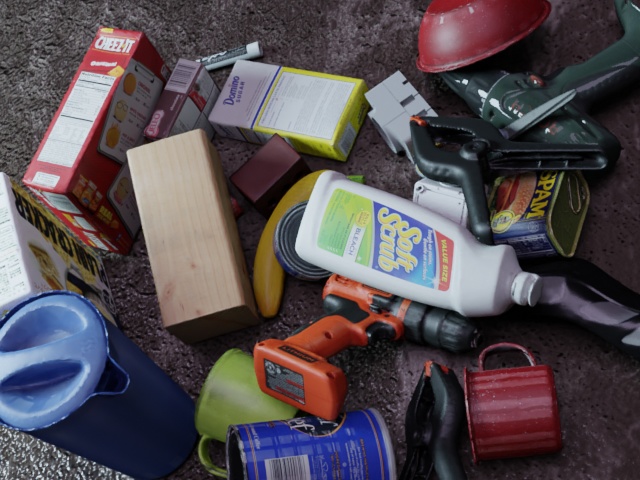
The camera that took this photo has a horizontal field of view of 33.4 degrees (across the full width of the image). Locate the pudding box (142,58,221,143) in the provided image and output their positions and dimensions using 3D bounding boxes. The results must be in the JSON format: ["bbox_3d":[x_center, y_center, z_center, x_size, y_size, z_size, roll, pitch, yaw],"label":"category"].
[{"bbox_3d":[-0.159,-0.145,1.275,0.039,0.090,0.113,16,70,24],"label":"pudding box"}]

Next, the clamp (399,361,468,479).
[{"bbox_3d":[0.111,0.192,1.004,0.120,0.039,0.171,-23,49,52],"label":"clamp"}]

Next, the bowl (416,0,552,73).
[{"bbox_3d":[0.171,-0.249,1.183,0.162,0.055,0.162,-24,24,11],"label":"bowl"}]

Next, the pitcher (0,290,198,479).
[{"bbox_3d":[-0.223,0.153,1.053,0.145,0.242,0.149,-32,58,2],"label":"pitcher"}]

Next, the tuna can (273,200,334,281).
[{"bbox_3d":[-0.008,0.001,1.154,0.086,0.034,0.086,2,79,-12],"label":"tuna can"}]

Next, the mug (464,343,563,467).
[{"bbox_3d":[0.180,0.151,1.001,0.081,0.093,0.117,-8,56,10],"label":"mug"}]

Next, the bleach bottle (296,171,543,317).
[{"bbox_3d":[0.100,0.009,1.047,0.251,0.068,0.102,17,84,32],"label":"bleach bottle"}]

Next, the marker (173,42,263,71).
[{"bbox_3d":[-0.131,-0.225,1.348,0.121,0.020,0.020,-14,60,13],"label":"marker"}]

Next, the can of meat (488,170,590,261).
[{"bbox_3d":[0.216,-0.026,1.077,0.084,0.057,0.102,-9,42,39],"label":"can of meat"}]

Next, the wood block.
[{"bbox_3d":[-0.137,-0.003,1.164,0.090,0.091,0.206,-16,71,3],"label":"wood block"}]

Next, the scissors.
[{"bbox_3d":[0.184,-0.085,1.118,0.202,0.016,0.096,-15,73,41],"label":"scissors"}]

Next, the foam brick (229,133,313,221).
[{"bbox_3d":[-0.054,-0.071,1.221,0.078,0.053,0.051,-45,58,-5],"label":"foam brick"}]

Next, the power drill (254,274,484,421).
[{"bbox_3d":[0.042,0.102,1.042,0.185,0.057,0.187,15,32,36],"label":"power drill"}]

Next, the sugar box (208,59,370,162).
[{"bbox_3d":[-0.036,-0.155,1.263,0.176,0.048,0.093,14,69,29],"label":"sugar box"}]

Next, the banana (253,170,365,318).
[{"bbox_3d":[-0.029,-0.008,1.188,0.070,0.037,0.197,26,75,28],"label":"banana"}]

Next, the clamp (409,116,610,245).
[{"bbox_3d":[0.154,-0.073,1.060,0.164,0.036,0.210,-37,43,-26],"label":"clamp"}]

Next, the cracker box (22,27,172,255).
[{"bbox_3d":[-0.241,-0.114,1.246,0.072,0.164,0.213,13,69,23],"label":"cracker box"}]

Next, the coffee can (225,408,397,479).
[{"bbox_3d":[-0.010,0.216,0.996,0.140,0.103,0.103,-4,58,-14],"label":"coffee can"}]

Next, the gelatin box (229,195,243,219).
[{"bbox_3d":[-0.144,-0.036,1.248,0.073,0.030,0.089,-47,58,-7],"label":"gelatin box"}]
